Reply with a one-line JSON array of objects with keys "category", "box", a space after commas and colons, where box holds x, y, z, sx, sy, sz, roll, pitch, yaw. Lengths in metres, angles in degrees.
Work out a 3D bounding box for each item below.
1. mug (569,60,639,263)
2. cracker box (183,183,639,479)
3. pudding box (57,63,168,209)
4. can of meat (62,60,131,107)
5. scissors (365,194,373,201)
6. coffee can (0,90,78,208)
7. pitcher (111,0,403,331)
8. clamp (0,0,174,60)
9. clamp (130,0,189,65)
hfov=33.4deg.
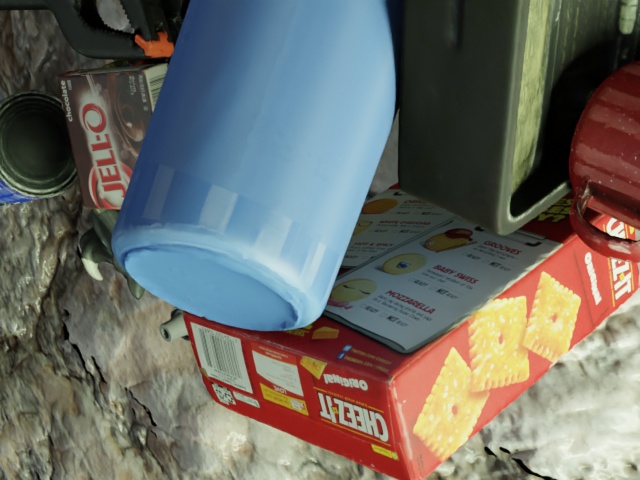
[{"category": "mug", "box": [0.171, -0.033, 0.525, 0.082, 0.117, 0.093, 30, 156, 41]}, {"category": "cracker box", "box": [0.056, 0.037, 0.613, 0.164, 0.213, 0.072, 11, 123, 46]}, {"category": "pudding box", "box": [-0.154, -0.081, 0.844, 0.090, 0.039, 0.113, 1, 107, 29]}, {"category": "can of meat", "box": [-0.172, -0.101, 0.921, 0.102, 0.057, 0.084, -23, 91, 52]}, {"category": "scissors", "box": [-0.005, 0.001, 0.824, 0.096, 0.016, 0.202, 47, 140, 18]}, {"category": "coffee can", "box": [-0.306, -0.085, 1.046, 0.141, 0.102, 0.103, -6, 107, 50]}, {"category": "pitcher", "box": [-0.023, -0.079, 0.562, 0.145, 0.242, 0.149, 10, 156, 19]}, {"category": "clamp", "box": [-0.185, -0.214, 0.823, 0.210, 0.036, 0.165, 36, 115, 24]}, {"category": "clamp", "box": [-0.092, -0.156, 0.810, 0.120, 0.039, 0.172, 63, 146, 8]}]
